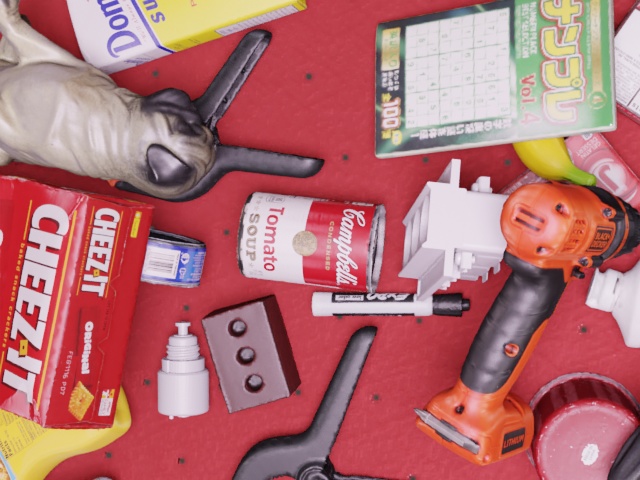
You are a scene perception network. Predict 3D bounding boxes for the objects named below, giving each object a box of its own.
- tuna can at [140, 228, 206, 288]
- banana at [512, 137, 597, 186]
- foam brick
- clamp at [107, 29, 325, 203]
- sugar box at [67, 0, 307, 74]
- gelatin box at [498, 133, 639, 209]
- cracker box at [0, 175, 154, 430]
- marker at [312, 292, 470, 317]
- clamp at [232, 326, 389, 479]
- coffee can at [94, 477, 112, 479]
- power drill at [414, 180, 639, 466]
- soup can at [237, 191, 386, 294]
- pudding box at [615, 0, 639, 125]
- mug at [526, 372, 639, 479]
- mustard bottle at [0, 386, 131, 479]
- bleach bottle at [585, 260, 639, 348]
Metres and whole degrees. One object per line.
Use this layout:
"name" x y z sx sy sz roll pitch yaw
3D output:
"tuna can" -0.131 0.011 0.819 0.086 0.086 0.034 12 93 9
"banana" 0.167 -0.125 0.777 0.070 0.037 0.198 -6 75 28
"foam brick" -0.052 0.087 0.827 0.053 0.051 0.078 -17 89 10
"clamp" -0.082 -0.071 0.831 0.172 0.039 0.120 -32 79 15
"sugar box" -0.108 -0.198 0.826 0.176 0.048 0.093 -17 90 9
"gelatin box" 0.188 -0.033 0.792 0.089 0.030 0.073 -40 86 9
"cracker box" -0.232 0.034 0.796 0.214 0.071 0.164 12 92 39
"marker" 0.055 0.050 0.824 0.121 0.020 0.020 0 93 9
"clamp" 0.010 0.190 0.829 0.210 0.036 0.164 -39 88 9
"coffee can" -0.220 0.256 0.837 0.140 0.102 0.103 -19 89 10
"power drill" 0.144 0.050 0.708 0.057 0.184 0.188 28 103 32
"soup can" -0.005 0.001 0.807 0.102 0.068 0.068 7 94 10
"pudding box" 0.257 -0.135 0.773 0.090 0.039 0.113 35 99 6
"mug" 0.206 0.147 0.771 0.117 0.081 0.093 -6 91 10
"mustard bottle" -0.249 0.158 0.858 0.192 0.058 0.096 -34 71 10
"bleach bottle" 0.314 0.078 0.761 0.251 0.068 0.102 17 93 10
